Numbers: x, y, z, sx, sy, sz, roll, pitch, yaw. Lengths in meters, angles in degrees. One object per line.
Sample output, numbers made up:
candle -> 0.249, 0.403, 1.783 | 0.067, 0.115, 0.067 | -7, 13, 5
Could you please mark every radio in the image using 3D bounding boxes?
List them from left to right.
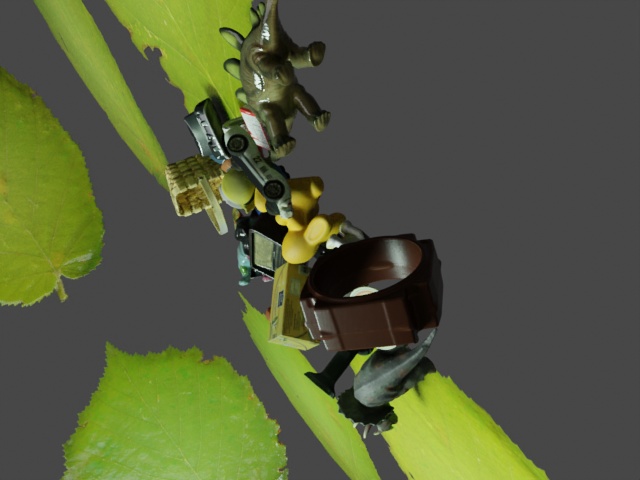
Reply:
radio -> -0.092, 0.025, 1.250 | 0.131, 0.073, 0.229 | 28, 157, 7

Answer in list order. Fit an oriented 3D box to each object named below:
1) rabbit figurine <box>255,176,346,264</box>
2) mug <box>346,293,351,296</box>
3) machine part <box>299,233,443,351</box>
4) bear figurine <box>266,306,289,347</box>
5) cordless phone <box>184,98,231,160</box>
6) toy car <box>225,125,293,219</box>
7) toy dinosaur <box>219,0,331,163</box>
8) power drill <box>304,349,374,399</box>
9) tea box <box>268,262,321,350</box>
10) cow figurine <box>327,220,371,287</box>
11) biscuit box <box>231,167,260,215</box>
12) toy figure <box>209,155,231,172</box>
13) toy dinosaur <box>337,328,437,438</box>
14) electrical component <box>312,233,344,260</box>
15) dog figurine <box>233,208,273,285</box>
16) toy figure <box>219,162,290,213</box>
rabbit figurine -> -0.033, -0.038, 1.060 | 0.163, 0.122, 0.173 | 2, 97, 26
mug -> 0.034, 0.086, 1.153 | 0.081, 0.109, 0.107 | 20, 130, 58
machine part -> 0.081, 0.072, 0.821 | 0.201, 0.201, 0.087 | -9, 116, 20
bear figurine -> -0.034, 0.171, 1.301 | 0.120, 0.196, 0.132 | 50, 161, 8
cordless phone -> -0.223, -0.258, 1.264 | 0.184, 0.089, 0.146 | 13, 133, 47
toy car -> -0.109, -0.122, 0.980 | 0.202, 0.056, 0.073 | 51, 166, 17
toy dinosaur -> -0.077, -0.244, 0.893 | 0.199, 0.105, 0.470 | 53, 158, 24
power drill -> 0.055, 0.243, 1.193 | 0.086, 0.207, 0.231 | 30, 163, 20
tea box -> -0.050, 0.142, 1.162 | 0.098, 0.169, 0.068 | 20, 149, -25
cow figurine -> 0.075, 0.048, 1.049 | 0.098, 0.068, 0.167 | 31, 152, 33
biscuit box -> -0.135, -0.106, 1.297 | 0.202, 0.059, 0.063 | 60, 160, -12
toy figure -> -0.245, -0.209, 1.392 | 0.154, 0.064, 0.058 | 48, 122, 9
toy dinosaur -> 0.130, 0.294, 1.123 | 0.131, 0.192, 0.404 | 43, 158, 24
electrical component -> -0.002, -0.003, 1.129 | 0.119, 0.075, 0.047 | 37, 153, 33
dog figurine -> -0.179, 0.007, 1.513 | 0.191, 0.109, 0.219 | -38, -59, -71
toy figure -> -0.132, -0.123, 1.109 | 0.082, 0.180, 0.089 | 30, 122, 25
